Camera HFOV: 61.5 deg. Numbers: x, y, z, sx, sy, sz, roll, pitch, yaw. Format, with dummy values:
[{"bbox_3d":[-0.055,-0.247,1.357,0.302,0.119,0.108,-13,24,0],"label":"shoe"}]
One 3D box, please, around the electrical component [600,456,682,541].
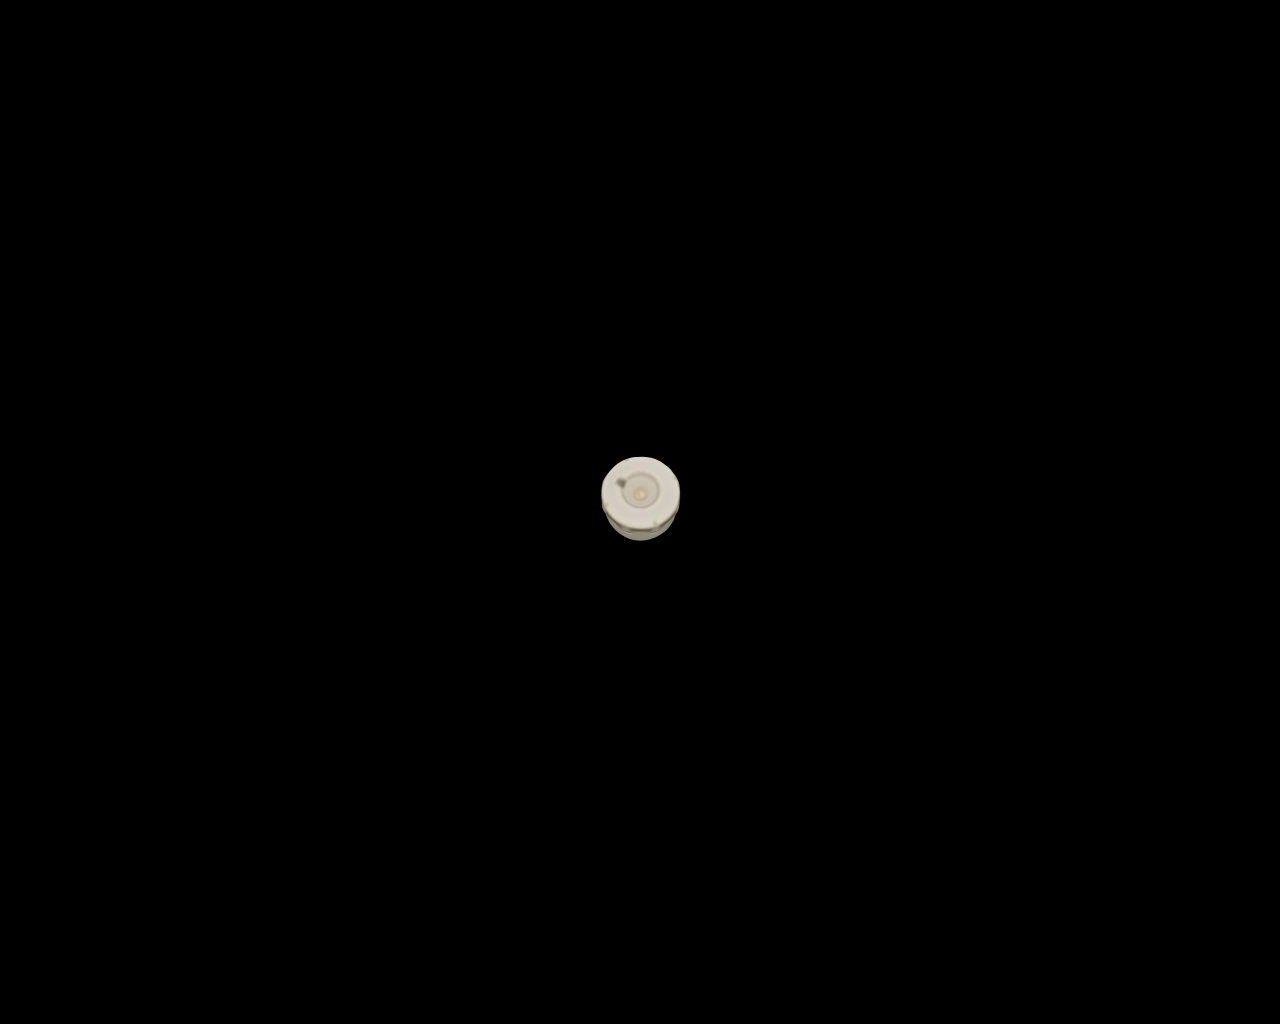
[{"bbox_3d":[0.001,-0.003,0.650,0.048,0.048,0.062,0,-20,0],"label":"electrical component"}]
